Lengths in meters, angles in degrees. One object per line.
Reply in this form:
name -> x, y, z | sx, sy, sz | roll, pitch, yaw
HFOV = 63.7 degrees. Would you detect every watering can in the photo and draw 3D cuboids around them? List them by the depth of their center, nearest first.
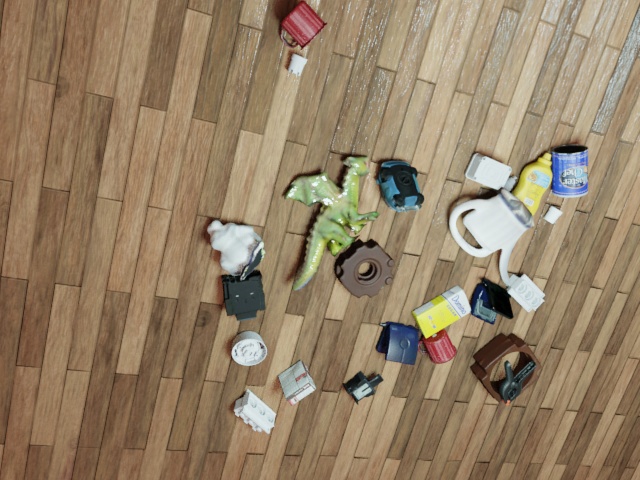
watering can -> 0.549, -0.017, 1.569 | 0.222, 0.106, 0.344 | -39, 116, 23

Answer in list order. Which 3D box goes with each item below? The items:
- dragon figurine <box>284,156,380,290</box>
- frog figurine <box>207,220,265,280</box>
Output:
dragon figurine -> 0.004, -0.072, 1.432 | 0.410, 0.122, 0.242 | -43, 96, -1
frog figurine -> -0.234, 0.017, 1.391 | 0.160, 0.124, 0.135 | 32, 110, 14
